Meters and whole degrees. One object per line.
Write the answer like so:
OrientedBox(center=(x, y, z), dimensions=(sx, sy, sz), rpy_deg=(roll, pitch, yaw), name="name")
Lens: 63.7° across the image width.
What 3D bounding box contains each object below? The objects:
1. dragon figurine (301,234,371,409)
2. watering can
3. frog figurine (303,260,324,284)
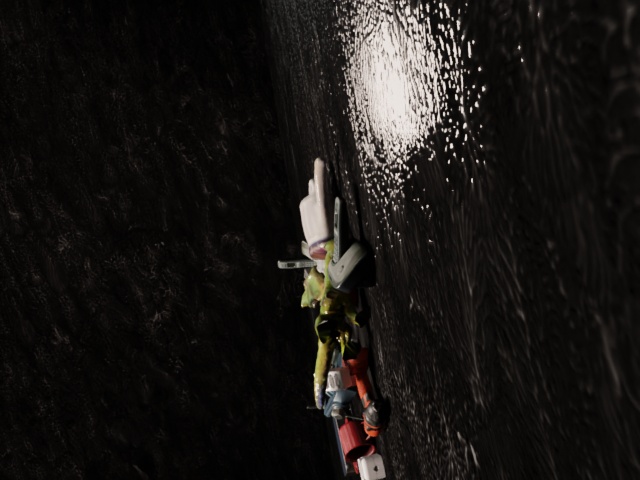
OrientedBox(center=(0.011, 0.180, 1.283), dimensions=(0.246, 0.122, 0.405), rpy_deg=(-131, 55, -62), name="dragon figurine")
OrientedBox(center=(0.004, -0.069, 1.375), dimensions=(0.343, 0.104, 0.227), rpy_deg=(101, 158, -74), name="watering can")
OrientedBox(center=(0.030, 0.102, 1.578), dimensions=(0.157, 0.122, 0.139), rpy_deg=(-59, 11, 17), name="frog figurine")
